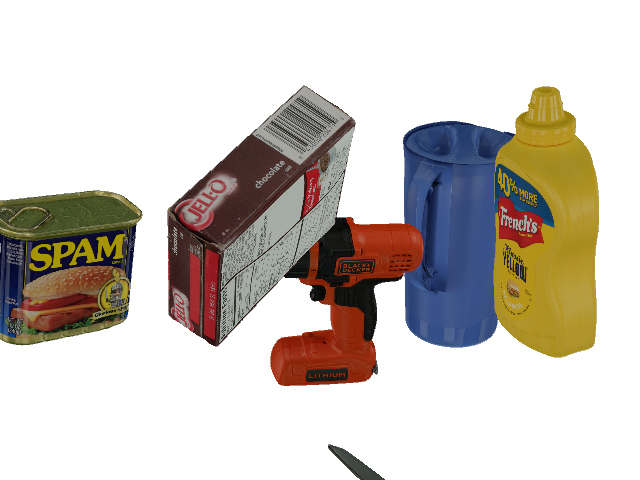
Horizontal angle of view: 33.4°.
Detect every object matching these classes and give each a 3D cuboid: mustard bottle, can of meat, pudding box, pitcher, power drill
[{"bbox_3d":[0.161,-0.018,0.769,0.058,0.192,0.096,-13,28,-16],"label":"mustard bottle"},{"bbox_3d":[-0.177,0.018,0.729,0.101,0.084,0.058,-9,29,-38],"label":"can of meat"},{"bbox_3d":[-0.031,-0.012,0.551,0.039,0.113,0.090,35,-33,17],"label":"pudding box"},{"bbox_3d":[0.149,-0.001,1.201,0.149,0.243,0.145,-5,26,-11],"label":"pitcher"},{"bbox_3d":[-0.004,0.059,1.017,0.184,0.188,0.057,0,44,-10],"label":"power drill"}]

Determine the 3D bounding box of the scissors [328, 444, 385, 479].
[{"bbox_3d":[0.085,0.152,0.530,0.096,0.016,0.202,-2,23,-23],"label":"scissors"}]
